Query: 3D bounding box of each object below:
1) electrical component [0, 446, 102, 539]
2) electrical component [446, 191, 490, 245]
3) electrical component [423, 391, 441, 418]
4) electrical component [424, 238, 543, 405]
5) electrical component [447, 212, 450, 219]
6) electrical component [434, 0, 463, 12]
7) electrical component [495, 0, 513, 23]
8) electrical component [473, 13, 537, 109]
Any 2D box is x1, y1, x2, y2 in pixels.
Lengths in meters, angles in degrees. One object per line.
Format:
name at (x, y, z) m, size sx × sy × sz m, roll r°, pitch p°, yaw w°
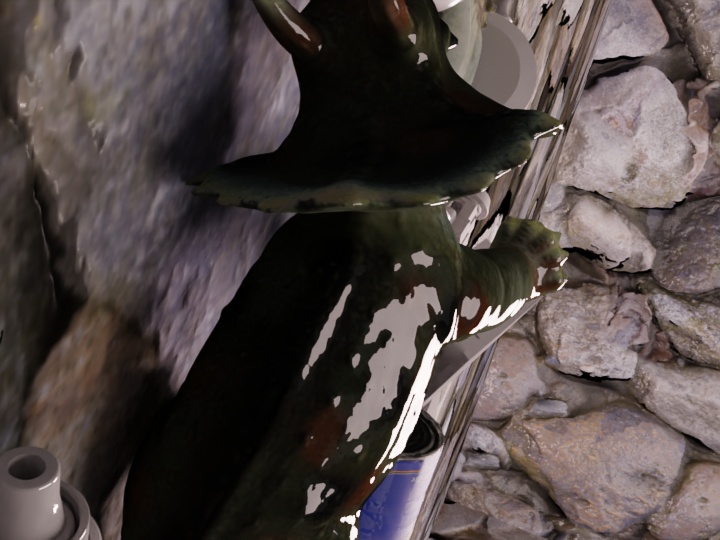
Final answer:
electrical component at (-0.095, 0.079, 0.307) m, size 0.043 × 0.043 × 0.062 m, roll -53°, pitch 159°, yaw -56°
electrical component at (0.085, -0.049, 0.957) m, size 0.055 × 0.048 × 0.066 m, roll -57°, pitch 164°, yaw -23°
electrical component at (0.028, 0.147, 0.988) m, size 0.150 × 0.062 × 0.089 m, roll 92°, pitch 21°, yaw -59°
electrical component at (0.039, 0.052, 0.722) m, size 0.089 × 0.061 × 0.150 m, roll -34°, pitch 169°, yaw -42°
electrical component at (0.033, -0.029, 0.705) m, size 0.079 × 0.044 × 0.077 m, roll -49°, pitch 165°, yaw -11°
electrical component at (0.032, -0.151, 0.513) m, size 0.062 × 0.043 × 0.043 m, roll 27°, pitch 83°, yaw -78°
electrical component at (0.100, -0.181, 0.813) m, size 0.035 × 0.035 × 0.061 m, roll 69°, pitch 40°, yaw -74°
electrical component at (0.063, -0.111, 0.644) m, size 0.051 × 0.080 × 0.080 m, roll 80°, pitch 32°, yaw -79°
